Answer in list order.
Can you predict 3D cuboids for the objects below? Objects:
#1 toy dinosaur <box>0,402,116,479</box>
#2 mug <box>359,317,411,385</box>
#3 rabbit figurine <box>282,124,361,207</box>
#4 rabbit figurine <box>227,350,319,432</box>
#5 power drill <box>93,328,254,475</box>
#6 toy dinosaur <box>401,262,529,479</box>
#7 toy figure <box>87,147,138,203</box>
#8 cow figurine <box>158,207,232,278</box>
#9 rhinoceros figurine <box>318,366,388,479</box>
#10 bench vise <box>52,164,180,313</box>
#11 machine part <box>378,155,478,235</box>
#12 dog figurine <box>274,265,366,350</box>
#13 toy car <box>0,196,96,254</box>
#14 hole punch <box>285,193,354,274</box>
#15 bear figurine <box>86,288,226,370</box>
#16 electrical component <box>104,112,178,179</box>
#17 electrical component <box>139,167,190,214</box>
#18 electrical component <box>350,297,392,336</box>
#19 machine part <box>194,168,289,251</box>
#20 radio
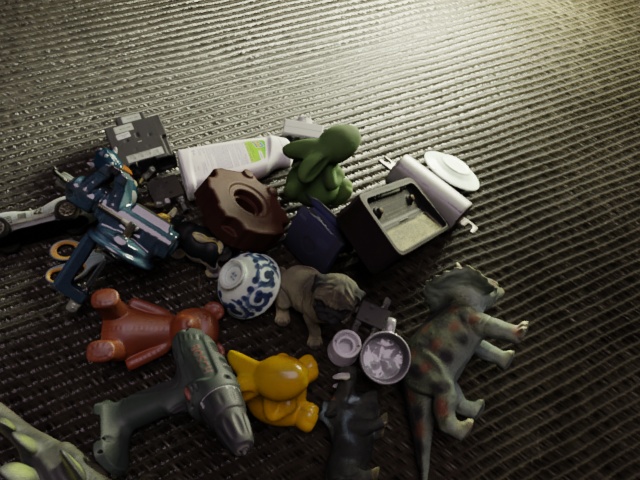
[{"bbox_3d":[-0.330,0.334,0.715,0.472,0.198,0.105,35,60,9],"label":"toy dinosaur"},{"bbox_3d":[0.103,0.185,0.897,0.081,0.107,0.109,8,74,0],"label":"mug"},{"bbox_3d":[0.001,-0.153,1.016,0.159,0.170,0.121,-9,56,-42],"label":"rabbit figurine"},{"bbox_3d":[-0.069,0.215,0.829,0.162,0.173,0.122,15,65,-4],"label":"rabbit figurine"},{"bbox_3d":[-0.210,0.241,0.751,0.207,0.085,0.232,-33,43,2],"label":"power drill"},{"bbox_3d":[0.212,0.199,0.913,0.192,0.131,0.405,30,68,27],"label":"toy dinosaur"},{"bbox_3d":[-0.367,-0.106,0.971,0.058,0.154,0.064,17,60,5],"label":"toy figure"},{"bbox_3d":[-0.242,-0.005,0.967,0.167,0.098,0.068,29,69,8],"label":"cow figurine"},{"bbox_3d":[0.051,0.299,0.861,0.112,0.073,0.190,3,63,6],"label":"rhinoceros figurine"},{"bbox_3d":[-0.364,0.002,0.882,0.223,0.129,0.240,33,87,-19],"label":"bench vise"},{"bbox_3d":[0.219,-0.095,1.088,0.243,0.079,0.079,39,64,14],"label":"machine part"},{"bbox_3d":[-0.012,0.079,0.899,0.172,0.190,0.121,33,63,12],"label":"dog figurine"},{"bbox_3d":[-0.503,-0.029,0.958,0.202,0.073,0.056,-17,69,-16],"label":"toy car"},{"bbox_3d":[-0.002,-0.003,0.992,0.092,0.115,0.142,-39,73,-16],"label":"hole punch"},{"bbox_3d":[-0.255,0.146,0.869,0.196,0.132,0.120,0,69,-1],"label":"bear figurine"},{"bbox_3d":[-0.360,-0.191,1.074,0.115,0.058,0.134,-18,66,-19],"label":"electrical component"},{"bbox_3d":[-0.303,-0.093,1.035,0.078,0.045,0.102,-17,66,-15],"label":"electrical component"},{"bbox_3d":[0.094,0.139,0.976,0.063,0.021,0.094,25,62,7],"label":"electrical component"},{"bbox_3d":[-0.140,-0.058,0.983,0.179,0.056,0.179,29,34,-21],"label":"machine part"},{"bbox_3d":[0.135,-0.033,0.976,0.131,0.073,0.229,55,34,9],"label":"radio"}]
